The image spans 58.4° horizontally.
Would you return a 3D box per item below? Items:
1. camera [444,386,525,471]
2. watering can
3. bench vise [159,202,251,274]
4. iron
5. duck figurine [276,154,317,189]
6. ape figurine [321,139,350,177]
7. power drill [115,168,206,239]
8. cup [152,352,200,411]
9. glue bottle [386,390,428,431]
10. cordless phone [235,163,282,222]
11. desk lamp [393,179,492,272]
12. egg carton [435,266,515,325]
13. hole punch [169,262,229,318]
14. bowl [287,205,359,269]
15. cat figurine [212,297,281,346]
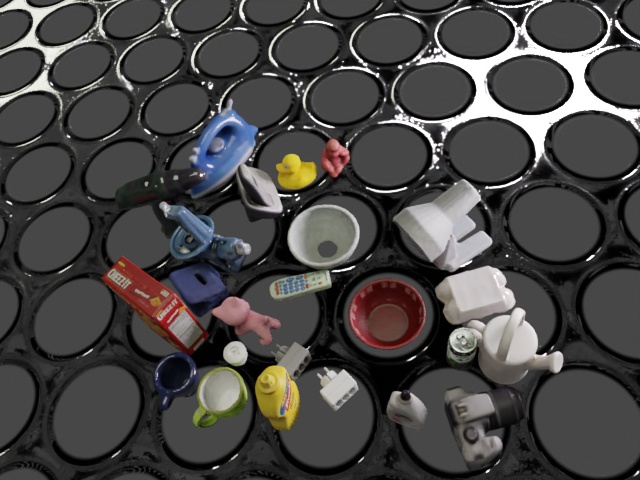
[{"bbox_3d":[0.309,0.331,1.054,0.137,0.101,0.143,-16,57,0],"label":"camera"},{"bbox_3d":[0.362,0.194,1.074,0.172,0.194,0.101,5,60,14],"label":"watering can"},{"bbox_3d":[-0.263,-0.019,1.304,0.207,0.220,0.121,-5,58,7],"label":"bench vise"},{"bbox_3d":[-0.275,-0.239,1.489,0.118,0.142,0.258,22,65,22],"label":"iron"},{"bbox_3d":[-0.062,-0.183,1.448,0.104,0.086,0.077,-14,57,2],"label":"duck figurine"},{"bbox_3d":[0.035,-0.217,1.448,0.078,0.092,0.076,-16,57,0],"label":"ape figurine"},{"bbox_3d":[-0.356,-0.090,1.371,0.229,0.209,0.075,-8,57,6],"label":"power drill"},{"bbox_3d":[-0.291,0.303,1.184,0.091,0.095,0.118,7,60,14],"label":"cup"},{"bbox_3d":[0.158,0.305,1.054,0.078,0.173,0.037,12,62,17],"label":"glue bottle"},{"bbox_3d":[-0.163,-0.143,1.383,0.094,0.185,0.147,-23,57,-4],"label":"cordless phone"},{"bbox_3d":[0.262,-0.025,1.216,0.203,0.214,0.117,-33,59,-10],"label":"desk lamp"},{"bbox_3d":[0.323,0.117,1.203,0.150,0.069,0.107,-16,57,0],"label":"egg carton"},{"bbox_3d":[-0.276,0.101,1.308,0.101,0.091,0.108,-39,60,-14],"label":"hole punch"},{"bbox_3d":[0.012,0.005,1.325,0.167,0.075,0.167,-5,58,8],"label":"bowl"},{"bbox_3d":[-0.160,0.164,1.233,0.127,0.118,0.067,14,62,18],"label":"cat figurine"}]
